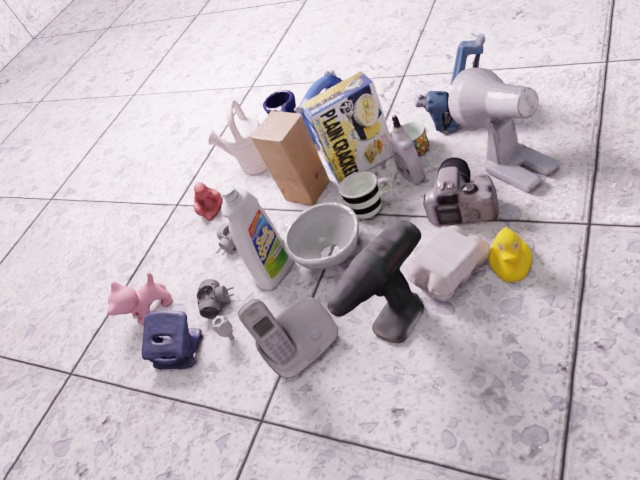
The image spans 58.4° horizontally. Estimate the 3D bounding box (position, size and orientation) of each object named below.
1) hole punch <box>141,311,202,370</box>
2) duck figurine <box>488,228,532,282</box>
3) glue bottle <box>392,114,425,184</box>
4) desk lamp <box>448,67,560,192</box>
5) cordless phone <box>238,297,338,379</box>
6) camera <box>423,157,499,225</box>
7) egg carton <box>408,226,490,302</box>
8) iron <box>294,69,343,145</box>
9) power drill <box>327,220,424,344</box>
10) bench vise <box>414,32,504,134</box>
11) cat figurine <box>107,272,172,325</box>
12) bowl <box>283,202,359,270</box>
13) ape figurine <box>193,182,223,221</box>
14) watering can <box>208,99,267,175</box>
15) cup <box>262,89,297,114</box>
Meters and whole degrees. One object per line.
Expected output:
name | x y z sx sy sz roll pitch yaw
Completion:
hole punch | -0.308 0.204 1.166 0.108 0.091 0.101 -6 49 20
duck figurine | 0.344 0.013 1.046 0.077 0.086 0.104 -9 48 17
glue bottle | 0.182 -0.203 1.248 0.037 0.174 0.078 -35 46 -7
desk lamp | 0.373 -0.236 1.163 0.118 0.214 0.202 -40 47 -12
cordless phone | -0.060 0.151 1.036 0.148 0.185 0.093 -41 47 -14
camera | 0.287 -0.112 1.172 0.142 0.101 0.137 -4 50 21
egg carton | 0.241 0.041 1.079 0.150 0.070 0.107 -45 48 -17
iron | 0.010 -0.360 1.487 0.118 0.142 0.258 9 55 30
power drill | 0.111 0.087 0.999 0.075 0.209 0.230 17 60 35
bench vise | 0.315 -0.342 1.278 0.207 0.220 0.121 -22 45 5
cat figurine | -0.409 0.125 1.264 0.128 0.118 0.067 -42 47 -14
bowl | 0.011 0.004 1.211 0.167 0.075 0.167 -12 47 14
ape figurine | -0.287 -0.106 1.431 0.078 0.092 0.076 -24 45 3
watering can | -0.201 -0.266 1.462 0.173 0.195 0.100 -25 45 2
cup | -0.094 -0.338 1.547 0.091 0.095 0.117 -26 45 2
